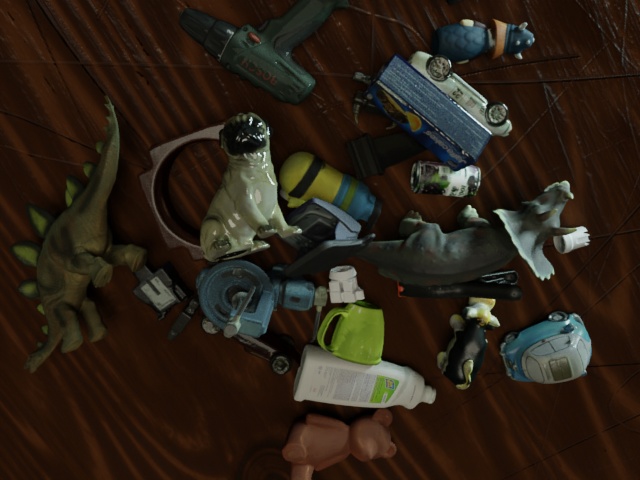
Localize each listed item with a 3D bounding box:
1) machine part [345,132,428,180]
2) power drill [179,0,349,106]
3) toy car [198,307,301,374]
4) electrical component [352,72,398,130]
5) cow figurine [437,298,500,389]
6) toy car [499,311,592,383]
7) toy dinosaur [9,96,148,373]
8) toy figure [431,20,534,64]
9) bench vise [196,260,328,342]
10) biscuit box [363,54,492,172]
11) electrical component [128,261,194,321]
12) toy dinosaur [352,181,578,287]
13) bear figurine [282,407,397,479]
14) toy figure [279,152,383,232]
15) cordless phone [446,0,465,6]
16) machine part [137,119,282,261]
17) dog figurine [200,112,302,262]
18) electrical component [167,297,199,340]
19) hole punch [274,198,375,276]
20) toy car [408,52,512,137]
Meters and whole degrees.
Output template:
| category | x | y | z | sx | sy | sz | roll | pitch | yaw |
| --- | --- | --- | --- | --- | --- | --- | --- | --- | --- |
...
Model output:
| category | x | y | z | sx | sy | sz | roll | pitch | yaw |
| --- | --- | --- | --- | --- | --- | --- | --- | --- | --- |
| machine part | 0.115 | -0.148 | 0.879 | 0.139 | 0.039 | 0.084 | -16 | 75 | -7 |
| power drill | -0.074 | -0.339 | 0.830 | 0.232 | 0.086 | 0.207 | 40 | 96 | -10 |
| toy car | -0.123 | 0.169 | 0.939 | 0.202 | 0.089 | 0.053 | 33 | 100 | -9 |
| electrical component | 0.098 | -0.225 | 0.877 | 0.102 | 0.045 | 0.078 | 9 | 74 | -5 |
| cow figurine | 0.262 | 0.171 | 0.938 | 0.068 | 0.098 | 0.167 | 17 | 102 | 2 |
| toy car | 0.407 | 0.200 | 0.944 | 0.162 | 0.103 | 0.109 | -18 | 101 | 1 |
| toy dinosaur | -0.392 | 0.010 | 0.869 | 0.199 | 0.105 | 0.471 | 32 | 100 | 14 |
| toy figure | 0.257 | -0.316 | 0.848 | 0.155 | 0.064 | 0.058 | -5 | 68 | -3 |
| bench vise | -0.097 | 0.100 | 0.846 | 0.224 | 0.241 | 0.128 | 19 | 103 | -3 |
| biscuit box | 0.167 | -0.193 | 0.833 | 0.202 | 0.059 | 0.063 | 37 | 73 | -10 |
| electrical component | -0.288 | 0.074 | 0.937 | 0.075 | 0.048 | 0.119 | -39 | 99 | 7 |
| toy dinosaur | 0.203 | 0.019 | 0.856 | 0.405 | 0.192 | 0.131 | -14 | 99 | 2 |
| bear figurine | 0.040 | 0.377 | 0.970 | 0.196 | 0.132 | 0.120 | -2 | 108 | 6 |
| toy figure | 0.018 | -0.082 | 0.888 | 0.180 | 0.082 | 0.089 | 21 | 105 | -3 |
| cordless phone | 0.244 | -0.407 | 0.764 | 0.147 | 0.184 | 0.088 | -20 | 107 | 4 |
| machine part | -0.177 | -0.082 | 0.884 | 0.201 | 0.087 | 0.200 | -20 | 102 | 2 |
| dog figurine | -0.131 | -0.076 | 0.806 | 0.172 | 0.121 | 0.190 | -21 | 81 | 14 |
| electrical component | -0.234 | 0.131 | 0.941 | 0.021 | 0.063 | 0.094 | 34 | 109 | -8 |
| hole punch | -0.002 | -0.003 | 0.858 | 0.142 | 0.115 | 0.092 | -37 | 65 | 33 |
| toy car | 0.221 | -0.228 | 0.860 | 0.201 | 0.073 | 0.056 | 36 | 96 | -8 |
